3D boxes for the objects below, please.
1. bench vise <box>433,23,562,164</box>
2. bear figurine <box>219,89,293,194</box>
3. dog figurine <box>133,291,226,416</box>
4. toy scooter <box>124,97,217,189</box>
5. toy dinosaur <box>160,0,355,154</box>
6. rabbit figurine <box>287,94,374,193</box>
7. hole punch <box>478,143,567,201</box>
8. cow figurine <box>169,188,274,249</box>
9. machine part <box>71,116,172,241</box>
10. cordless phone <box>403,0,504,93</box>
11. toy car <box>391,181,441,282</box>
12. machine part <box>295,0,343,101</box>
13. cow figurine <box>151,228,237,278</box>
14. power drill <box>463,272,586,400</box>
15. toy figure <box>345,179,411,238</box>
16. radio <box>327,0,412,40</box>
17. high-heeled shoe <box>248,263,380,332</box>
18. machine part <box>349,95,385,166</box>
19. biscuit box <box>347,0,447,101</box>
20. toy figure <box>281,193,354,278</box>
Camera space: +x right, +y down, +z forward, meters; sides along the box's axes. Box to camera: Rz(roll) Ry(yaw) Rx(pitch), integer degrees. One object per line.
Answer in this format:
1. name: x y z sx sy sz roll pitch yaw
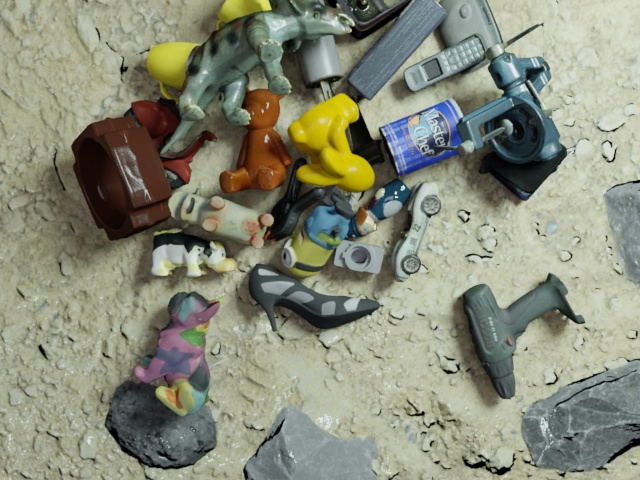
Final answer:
1. bench vise: 0.307 -0.215 0.900 0.240 0.129 0.223 -30 105 -26
2. bear figurine: -0.117 -0.191 0.997 0.120 0.132 0.195 1 103 21
3. dog figurine: -0.248 0.209 1.056 0.191 0.108 0.219 43 93 -2
4. toy scooter: -0.279 -0.200 1.029 0.135 0.075 0.183 -30 97 4
5. toy dinosaur: -0.146 -0.313 0.931 0.405 0.131 0.192 -23 56 22
6. rabbit figurine: 0.030 -0.156 0.961 0.122 0.162 0.173 -35 94 37
7. hole punch: 0.385 -0.147 1.011 0.116 0.092 0.142 44 99 22
8. cow figurine: -0.197 -0.046 1.026 0.195 0.127 0.085 18 86 -15
9. machine part: -0.363 -0.110 0.984 0.201 0.087 0.201 -16 95 49
10. cordless phone: 0.228 -0.364 0.989 0.184 0.089 0.146 -24 95 9
11. toy car: 0.179 -0.015 1.029 0.056 0.073 0.201 18 96 -3
12. machine part: -0.014 -0.375 0.998 0.079 0.079 0.243 -16 94 4
13. cow figurine: -0.247 0.024 1.056 0.167 0.068 0.098 -1 90 2
14. power drill: 0.396 0.172 1.044 0.207 0.086 0.232 -27 92 12
15. toy figure: 0.105 -0.054 1.034 0.154 0.058 0.064 -42 106 4
16. radio: 0.059 -0.495 0.983 0.131 0.073 0.229 -36 93 5
17. high-heeled shoe: -0.014 0.100 1.066 0.249 0.086 0.145 -8 66 -13
18. machine part: 0.078 -0.202 1.014 0.039 0.084 0.138 -15 88 -31
19. biscuit box: 0.134 -0.348 0.969 0.063 0.059 0.202 40 116 -11
20. toy figure: -0.002 -0.001 1.012 0.089 0.082 0.180 40 116 -6
